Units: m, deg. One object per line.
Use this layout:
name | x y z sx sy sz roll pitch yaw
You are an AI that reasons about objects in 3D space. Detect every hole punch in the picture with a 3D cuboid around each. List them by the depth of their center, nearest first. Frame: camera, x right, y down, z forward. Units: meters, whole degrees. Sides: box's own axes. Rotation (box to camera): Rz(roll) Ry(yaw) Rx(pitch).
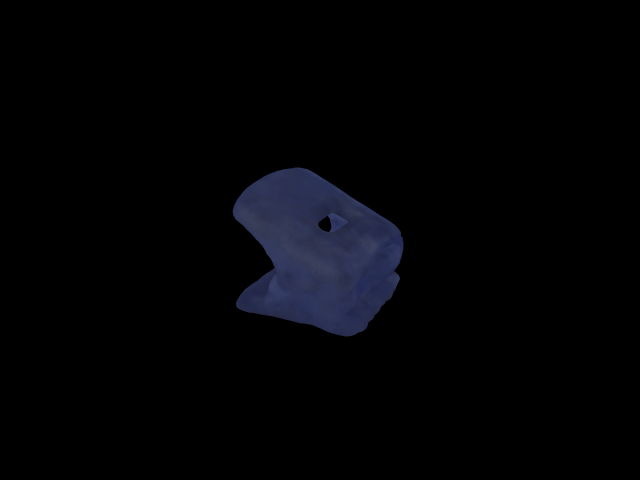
hole punch | 0.004 0.001 0.400 0.100 0.091 0.109 9 24 23
